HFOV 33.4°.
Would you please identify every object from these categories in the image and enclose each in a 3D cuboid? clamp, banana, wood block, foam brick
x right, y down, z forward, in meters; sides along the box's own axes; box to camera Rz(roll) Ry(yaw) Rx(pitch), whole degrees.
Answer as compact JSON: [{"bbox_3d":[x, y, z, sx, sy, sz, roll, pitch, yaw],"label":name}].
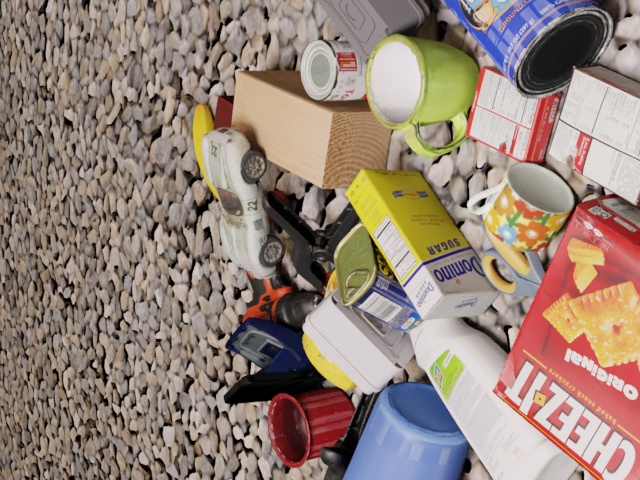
[{"bbox_3d":[-0.008,0.002,1.267,0.171,0.120,0.039,92,-166,-45],"label":"clamp"},{"bbox_3d":[0.029,0.255,1.252,0.036,0.164,0.210,24,129,15],"label":"clamp"},{"bbox_3d":[-0.140,-0.106,1.508,0.070,0.037,0.198,-50,55,26],"label":"banana"},{"bbox_3d":[-0.014,-0.136,1.274,0.206,0.090,0.091,31,120,49],"label":"wood block"},{"bbox_3d":[-0.109,-0.152,1.440,0.053,0.051,0.078,38,125,47],"label":"foam brick"}]

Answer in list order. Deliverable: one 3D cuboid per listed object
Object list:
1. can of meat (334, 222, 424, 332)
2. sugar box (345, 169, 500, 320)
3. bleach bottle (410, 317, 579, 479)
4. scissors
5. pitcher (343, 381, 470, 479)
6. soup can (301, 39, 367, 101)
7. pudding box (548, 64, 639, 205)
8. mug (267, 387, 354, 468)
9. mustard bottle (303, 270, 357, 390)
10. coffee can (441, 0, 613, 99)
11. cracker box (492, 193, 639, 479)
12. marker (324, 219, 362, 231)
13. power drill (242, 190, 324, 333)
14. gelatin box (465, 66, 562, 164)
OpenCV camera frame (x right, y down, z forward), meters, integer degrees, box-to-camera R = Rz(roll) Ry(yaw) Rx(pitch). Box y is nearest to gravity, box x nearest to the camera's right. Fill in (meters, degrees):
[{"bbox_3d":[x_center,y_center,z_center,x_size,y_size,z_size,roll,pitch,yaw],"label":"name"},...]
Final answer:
[{"bbox_3d":[0.067,0.042,1.137,0.058,0.083,0.102,-47,28,26],"label":"can of meat"},{"bbox_3d":[0.107,0.002,1.120,0.176,0.093,0.048,57,130,31],"label":"sugar box"},{"bbox_3d":[0.165,0.144,1.091,0.251,0.067,0.103,56,137,37],"label":"bleach bottle"},{"bbox_3d":[0.218,0.063,1.037,0.202,0.016,0.096,57,154,17],"label":"scissors"},{"bbox_3d":[0.086,0.287,1.169,0.149,0.144,0.243,29,118,24],"label":"pitcher"},{"bbox_3d":[0.038,-0.189,1.179,0.069,0.102,0.068,13,106,53],"label":"soup can"},{"bbox_3d":[0.260,-0.094,0.935,0.114,0.039,0.090,38,125,43],"label":"pudding box"},{"bbox_3d":[-0.014,0.228,1.342,0.117,0.081,0.093,21,112,52],"label":"mug"},{"bbox_3d":[0.045,0.080,1.251,0.096,0.058,0.192,48,132,31],"label":"mustard bottle"},{"bbox_3d":[0.182,-0.213,0.969,0.140,0.102,0.103,58,138,31],"label":"coffee can"},{"bbox_3d":[0.259,0.093,0.922,0.164,0.071,0.214,40,126,34],"label":"cracker box"},{"bbox_3d":[0.043,-0.019,1.273,0.121,0.020,0.020,-14,84,55],"label":"marker"},{"bbox_3d":[-0.062,0.034,1.397,0.185,0.057,0.187,-24,76,55],"label":"power drill"},{"bbox_3d":[0.188,-0.123,1.040,0.089,0.030,0.073,35,122,46],"label":"gelatin box"}]
